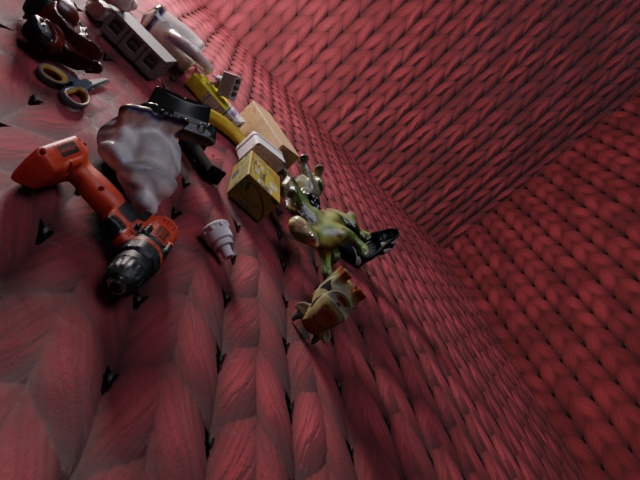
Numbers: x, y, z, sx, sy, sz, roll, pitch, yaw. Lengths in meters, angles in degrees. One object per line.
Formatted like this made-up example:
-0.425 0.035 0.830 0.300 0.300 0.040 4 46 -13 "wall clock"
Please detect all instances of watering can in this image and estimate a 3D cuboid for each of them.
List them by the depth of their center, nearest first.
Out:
-0.396 -0.541 1.433 0.222 0.104 0.352 38 3 -25 "watering can"

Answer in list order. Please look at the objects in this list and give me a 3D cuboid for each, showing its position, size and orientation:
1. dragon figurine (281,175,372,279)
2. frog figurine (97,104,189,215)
0.004 -0.061 1.218 0.121 0.240 0.418 -34 17 17 "dragon figurine"
-0.261 -0.106 0.758 0.122 0.161 0.136 -4 -9 15 "frog figurine"
